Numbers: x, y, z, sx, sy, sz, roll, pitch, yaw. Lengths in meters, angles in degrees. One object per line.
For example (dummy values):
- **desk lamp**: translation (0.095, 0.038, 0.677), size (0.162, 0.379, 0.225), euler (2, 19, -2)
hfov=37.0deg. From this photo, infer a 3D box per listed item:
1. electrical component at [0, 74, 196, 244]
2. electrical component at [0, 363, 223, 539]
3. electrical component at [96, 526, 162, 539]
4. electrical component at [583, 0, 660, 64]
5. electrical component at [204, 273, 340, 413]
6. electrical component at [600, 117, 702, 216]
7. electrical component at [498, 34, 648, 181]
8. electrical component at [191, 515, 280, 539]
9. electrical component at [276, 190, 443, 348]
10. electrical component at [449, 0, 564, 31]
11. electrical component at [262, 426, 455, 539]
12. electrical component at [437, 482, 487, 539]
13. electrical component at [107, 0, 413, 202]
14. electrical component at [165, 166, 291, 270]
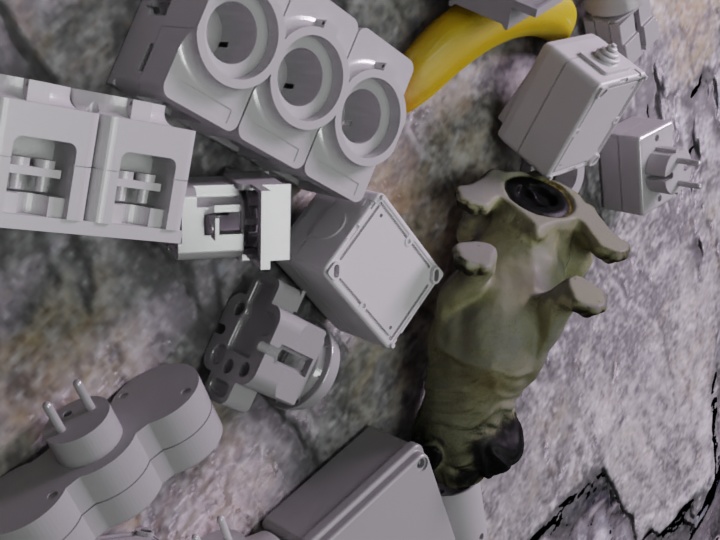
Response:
- **electrical component**: translation (-0.161, -0.055, 0.477), size (0.150, 0.089, 0.061), euler (5, 98, -44)
- **electrical component**: translation (-0.141, 0.091, 0.563), size (0.138, 0.052, 0.073), euler (-38, 125, -29)
- **electrical component**: translation (-0.133, 0.184, 0.589), size (0.096, 0.062, 0.061), euler (4, 99, -44)
- **electrical component**: translation (0.193, -0.189, 0.802), size (0.066, 0.048, 0.055), euler (-45, 135, -25)
- **electrical component**: translation (-0.049, 0.049, 0.634), size (0.057, 0.058, 0.078), euler (30, 81, -40)
- **electrical component**: translation (0.235, -0.080, 0.849), size (0.047, 0.077, 0.065), euler (-27, 119, -35)
- **electrical component**: translation (0.146, -0.121, 0.745), size (0.062, 0.061, 0.096), euler (-21, 147, -42)
- **electrical component**: translation (-0.081, 0.185, 0.651), size (0.077, 0.044, 0.079), euler (-33, 121, -32)
- **electrical component**: translation (0.000, 0.000, 0.662), size (0.061, 0.061, 0.096), euler (-55, 131, -18)
- **electrical component**: translation (0.113, -0.208, 0.684), size (0.121, 0.079, 0.063), euler (-37, 146, -38)
- **electrical component**: translation (0.004, 0.181, 0.720), size (0.109, 0.056, 0.108), euler (-37, 124, -30)
- **electrical component**: translation (0.071, 0.186, 0.794), size (0.043, 0.043, 0.081), euler (-28, 119, -35)
- **electrical component**: translation (-0.046, -0.107, 0.589), size (0.150, 0.062, 0.089), euler (26, 83, -44)
- **electrical component**: translation (-0.074, -0.029, 0.581), size (0.064, 0.081, 0.042), euler (-2, 104, -20)
